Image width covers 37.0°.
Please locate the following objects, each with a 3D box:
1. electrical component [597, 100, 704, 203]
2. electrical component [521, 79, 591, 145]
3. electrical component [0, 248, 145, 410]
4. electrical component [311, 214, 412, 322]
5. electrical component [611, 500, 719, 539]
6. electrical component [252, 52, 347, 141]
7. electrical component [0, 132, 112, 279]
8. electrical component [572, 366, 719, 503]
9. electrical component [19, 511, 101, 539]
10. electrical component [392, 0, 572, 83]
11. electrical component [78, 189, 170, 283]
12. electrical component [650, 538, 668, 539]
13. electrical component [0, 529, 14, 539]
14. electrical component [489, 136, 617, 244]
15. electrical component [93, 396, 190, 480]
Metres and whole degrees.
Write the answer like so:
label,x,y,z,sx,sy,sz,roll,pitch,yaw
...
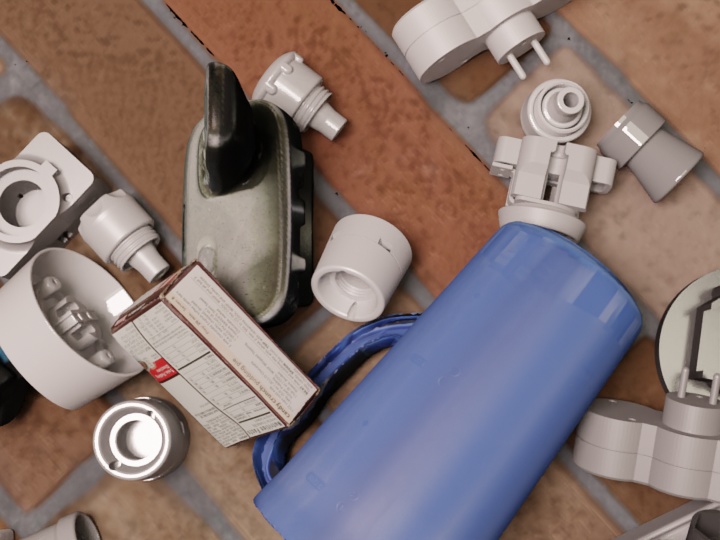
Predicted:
label,x,y,z,sx,sy,sz,roll,pitch,yaw
electrical component,0.190,-0.078,0.708,0.055,0.045,0.045,44,86,7
electrical component,0.130,-0.104,0.703,0.043,0.062,0.043,0,86,-3
electrical component,-0.185,0.037,0.683,0.064,0.099,0.099,-37,83,3
electrical component,0.000,0.000,0.691,0.055,0.055,0.047,23,50,5
electrical component,0.199,0.211,0.664,0.109,0.056,0.108,-25,82,-1
electrical component,-0.038,-0.112,0.721,0.062,0.048,0.048,37,85,-1
electrical component,-0.217,-0.040,0.712,0.050,0.055,0.089,42,86,6
electrical component,0.203,0.097,0.657,0.138,0.052,0.073,11,100,25
electrical component,-0.195,0.182,0.692,0.046,0.040,0.040,-23,83,5
electrical component,0.098,-0.162,0.718,0.138,0.052,0.073,-31,83,-3
electrical component,-0.153,-0.019,0.714,0.043,0.043,0.062,-43,85,-3
electrical component,0.156,0.181,0.617,0.055,0.045,0.045,-15,83,0
electrical component,-0.266,0.204,0.687,0.077,0.047,0.065,-5,83,1
electrical component,0.122,-0.049,0.701,0.078,0.058,0.057,13,81,3
electrical component,-0.142,0.109,0.695,0.055,0.047,0.055,0,83,2
